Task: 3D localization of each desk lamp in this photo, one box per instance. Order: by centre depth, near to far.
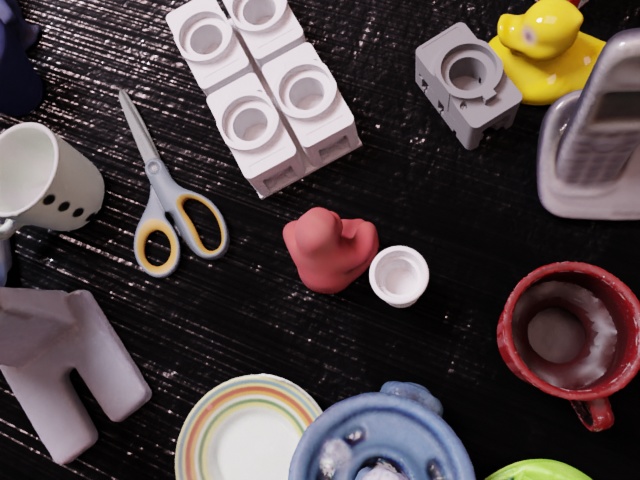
[{"bbox_3d":[-0.252,0.062,0.422,0.118,0.214,0.203,-40,74,-2],"label":"desk lamp"}]

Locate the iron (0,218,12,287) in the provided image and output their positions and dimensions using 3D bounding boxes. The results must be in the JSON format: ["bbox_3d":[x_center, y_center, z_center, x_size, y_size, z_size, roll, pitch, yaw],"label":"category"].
[{"bbox_3d":[-0.375,-0.039,0.503,0.118,0.141,0.258,-19,74,4],"label":"iron"}]

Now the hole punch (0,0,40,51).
[{"bbox_3d":[-0.362,-0.229,0.574,0.108,0.091,0.101,-32,74,0],"label":"hole punch"}]

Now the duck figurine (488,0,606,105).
[{"bbox_3d":[0.191,-0.163,0.474,0.104,0.086,0.077,10,78,11],"label":"duck figurine"}]

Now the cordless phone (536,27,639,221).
[{"bbox_3d":[0.236,-0.080,0.395,0.147,0.185,0.094,-3,76,9],"label":"cordless phone"}]

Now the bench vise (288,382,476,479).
[{"bbox_3d":[0.034,0.191,0.342,0.121,0.220,0.207,2,77,10],"label":"bench vise"}]

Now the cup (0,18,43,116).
[{"bbox_3d":[-0.321,-0.171,0.551,0.091,0.095,0.117,-30,74,1],"label":"cup"}]

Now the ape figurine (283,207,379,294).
[{"bbox_3d":[0.004,0.002,0.460,0.077,0.092,0.076,22,81,14],"label":"ape figurine"}]
